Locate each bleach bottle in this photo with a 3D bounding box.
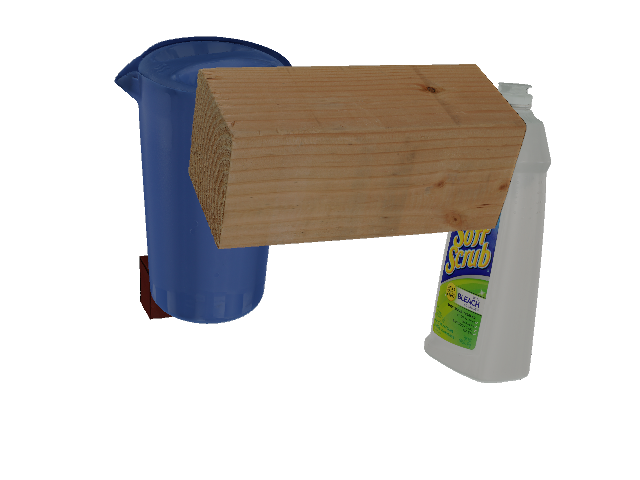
[{"bbox_3d":[0.148,-0.010,0.923,0.068,0.251,0.103,-3,15,-28],"label":"bleach bottle"}]

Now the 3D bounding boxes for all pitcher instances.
[{"bbox_3d":[-0.087,-0.050,0.955,0.149,0.243,0.144,28,38,33],"label":"pitcher"}]

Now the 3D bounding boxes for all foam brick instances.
[{"bbox_3d":[-0.144,0.044,1.102,0.078,0.051,0.053,-6,20,-19],"label":"foam brick"}]

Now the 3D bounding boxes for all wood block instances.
[{"bbox_3d":[0.022,-0.062,0.734,0.205,0.090,0.091,-4,39,-19],"label":"wood block"}]
